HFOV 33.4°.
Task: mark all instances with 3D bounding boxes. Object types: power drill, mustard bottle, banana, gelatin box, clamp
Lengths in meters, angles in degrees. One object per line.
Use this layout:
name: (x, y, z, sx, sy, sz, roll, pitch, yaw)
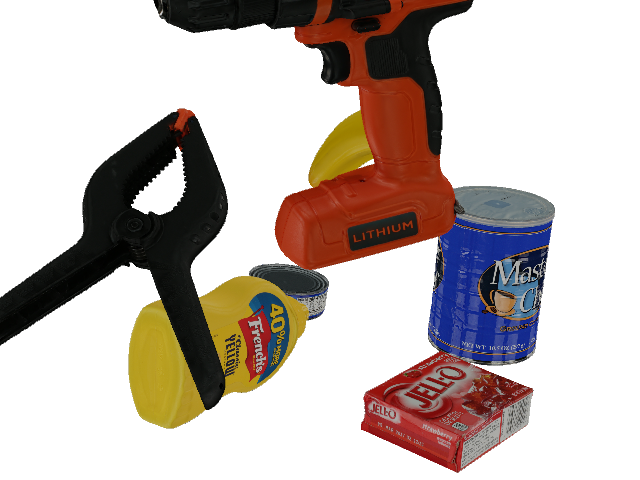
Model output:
power drill: (0.008, -0.079, 0.569, 0.184, 0.188, 0.057, -13, 35, -16)
mustard bottle: (-0.071, 0.080, 0.871, 0.058, 0.096, 0.191, 11, 16, 33)
banana: (0.037, -0.068, 0.787, 0.037, 0.069, 0.198, 24, -3, -21)
gelatin box: (0.081, 0.106, 0.677, 0.073, 0.030, 0.089, 20, 25, 36)
clamp: (-0.106, 0.007, 0.672, 0.165, 0.209, 0.036, 17, -31, 13)

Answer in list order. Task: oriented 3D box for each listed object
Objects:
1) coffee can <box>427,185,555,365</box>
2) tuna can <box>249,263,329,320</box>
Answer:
coffee can: (0.157, 0.031, 0.991, 0.103, 0.140, 0.103, 3, 20, -1)
tuna can: (-0.035, 0.055, 1.136, 0.086, 0.034, 0.086, 7, 18, -3)
